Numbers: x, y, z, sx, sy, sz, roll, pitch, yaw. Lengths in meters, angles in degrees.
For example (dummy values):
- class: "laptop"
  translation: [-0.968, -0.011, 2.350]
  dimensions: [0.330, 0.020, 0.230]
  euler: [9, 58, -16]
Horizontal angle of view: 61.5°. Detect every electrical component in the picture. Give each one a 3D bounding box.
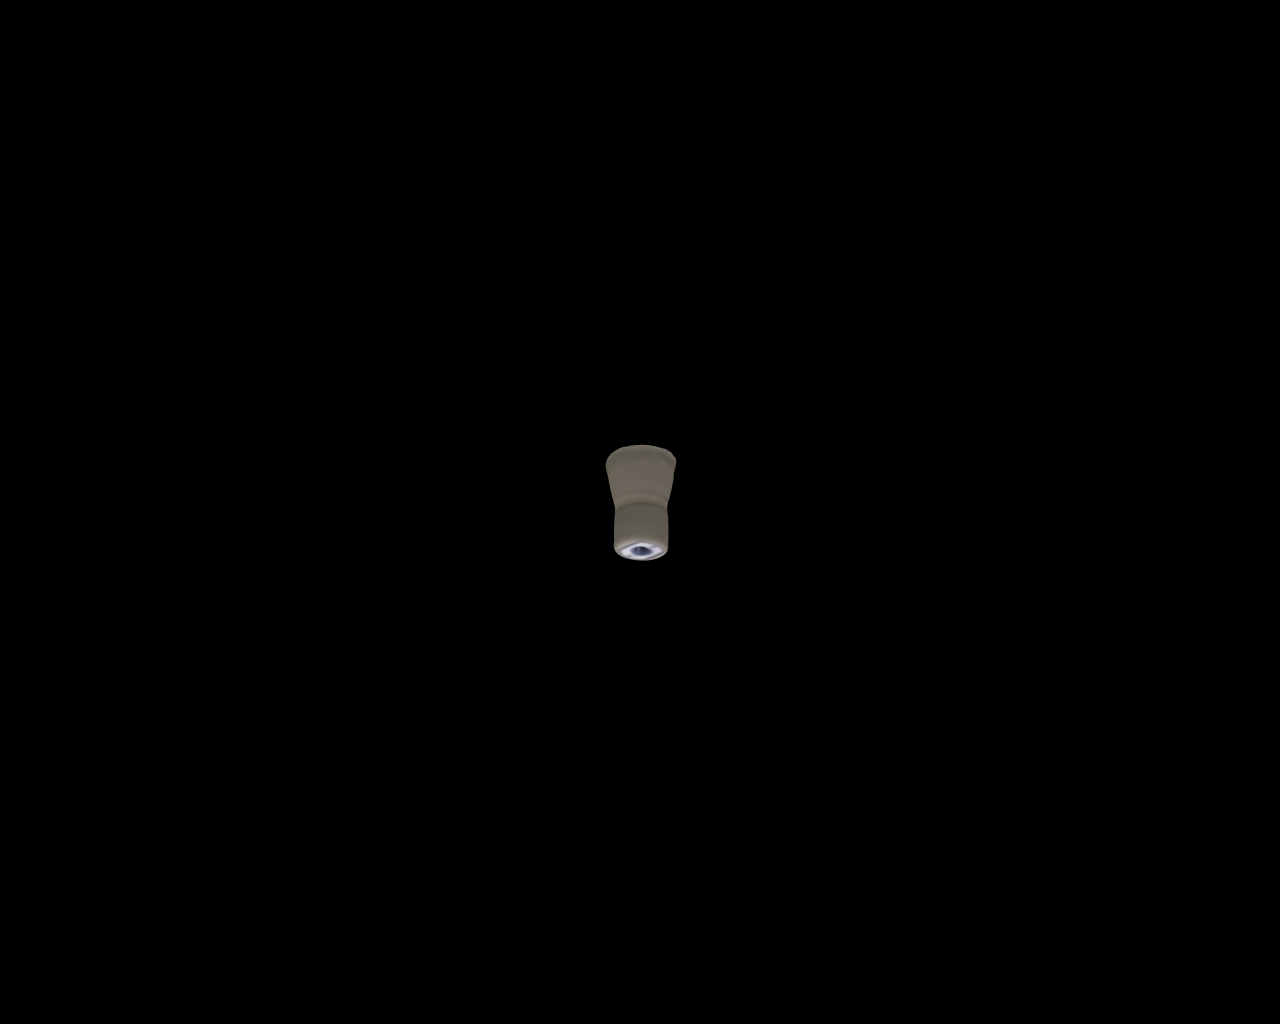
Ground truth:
- class: "electrical component"
  translation: [0.001, -0.003, 0.650]
  dimensions: [0.044, 0.065, 0.044]
  euler: [0, -26, 0]
